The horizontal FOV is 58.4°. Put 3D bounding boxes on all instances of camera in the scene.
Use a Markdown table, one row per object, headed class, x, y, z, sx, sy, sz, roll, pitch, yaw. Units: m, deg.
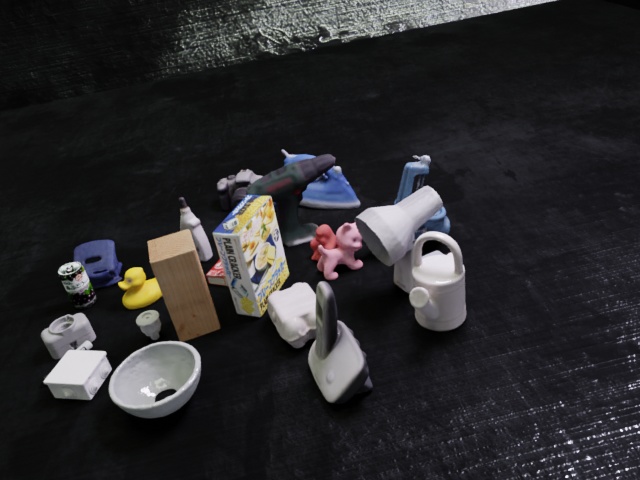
| class | x | y | z | sx | sy | sz | roll | pitch | yaw |
| --- | --- | --- | --- | --- | --- | --- | --- | --- | --- |
| camera | -0.229 | -0.132 | 1.629 | 0.143 | 0.101 | 0.137 | -5 | 32 | 8 |

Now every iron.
| class | x | y | z | sx | sy | sz | roll | pitch | yaw |
| --- | --- | --- | --- | --- | --- | --- | --- | --- | --- |
| iron | -0.005 | -0.175 | 1.594 | 0.257 | 0.142 | 0.119 | 13 | 39 | 32 |

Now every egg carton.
| class | x | y | z | sx | sy | sz | roll | pitch | yaw |
| --- | --- | --- | --- | --- | --- | --- | --- | --- | --- |
| egg carton | -0.046 | 0.149 | 1.163 | 0.107 | 0.069 | 0.150 | -20 | 33 | -15 |

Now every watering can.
| class | x | y | z | sx | sy | sz | roll | pitch | yaw |
| --- | --- | --- | --- | --- | --- | --- | --- | --- | --- |
| watering can | 0.224 | 0.075 | 1.085 | 0.100 | 0.194 | 0.173 | -2 | 33 | 13 |

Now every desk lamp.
| class | x | y | z | sx | sy | sz | roll | pitch | yaw |
| --- | --- | --- | --- | --- | --- | --- | --- | --- | --- |
| desk lamp | 0.184 | 0.003 | 1.191 | 0.203 | 0.214 | 0.117 | -23 | 34 | -19 |

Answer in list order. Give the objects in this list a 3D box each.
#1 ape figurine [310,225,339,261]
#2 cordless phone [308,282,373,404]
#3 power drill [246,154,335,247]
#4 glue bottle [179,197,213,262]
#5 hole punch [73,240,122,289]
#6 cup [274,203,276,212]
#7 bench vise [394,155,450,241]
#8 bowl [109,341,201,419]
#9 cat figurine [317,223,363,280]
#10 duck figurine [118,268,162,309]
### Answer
| class | x | y | z | sx | sy | sz | roll | pitch | yaw |
| --- | --- | --- | --- | --- | --- | --- | --- | --- | --- |
| ape figurine | 0.012 | 0.005 | 1.353 | 0.076 | 0.092 | 0.077 | -18 | 33 | -12 |
| cordless phone | 0.024 | 0.176 | 0.992 | 0.094 | 0.185 | 0.147 | -19 | 33 | -14 |
| power drill | -0.060 | -0.096 | 1.423 | 0.229 | 0.209 | 0.075 | -15 | 32 | -7 |
| glue bottle | -0.320 | -0.030 | 1.426 | 0.077 | 0.173 | 0.037 | 13 | 39 | 33 |
| hole punch | -0.555 | 0.061 | 1.428 | 0.108 | 0.091 | 0.101 | -13 | 32 | -3 |
| cup | -0.134 | -0.075 | 1.518 | 0.091 | 0.095 | 0.118 | 12 | 38 | 31 |
| bench vise | 0.198 | -0.074 | 1.303 | 0.208 | 0.220 | 0.121 | -25 | 35 | -21 |
| bowl | -0.290 | 0.266 | 1.044 | 0.167 | 0.075 | 0.167 | -7 | 32 | 5 |
| cat figurine | 0.050 | 0.012 | 1.306 | 0.128 | 0.118 | 0.067 | -24 | 34 | -20 |
| duck figurine | -0.416 | 0.102 | 1.329 | 0.105 | 0.086 | 0.077 | -25 | 35 | -22 |
